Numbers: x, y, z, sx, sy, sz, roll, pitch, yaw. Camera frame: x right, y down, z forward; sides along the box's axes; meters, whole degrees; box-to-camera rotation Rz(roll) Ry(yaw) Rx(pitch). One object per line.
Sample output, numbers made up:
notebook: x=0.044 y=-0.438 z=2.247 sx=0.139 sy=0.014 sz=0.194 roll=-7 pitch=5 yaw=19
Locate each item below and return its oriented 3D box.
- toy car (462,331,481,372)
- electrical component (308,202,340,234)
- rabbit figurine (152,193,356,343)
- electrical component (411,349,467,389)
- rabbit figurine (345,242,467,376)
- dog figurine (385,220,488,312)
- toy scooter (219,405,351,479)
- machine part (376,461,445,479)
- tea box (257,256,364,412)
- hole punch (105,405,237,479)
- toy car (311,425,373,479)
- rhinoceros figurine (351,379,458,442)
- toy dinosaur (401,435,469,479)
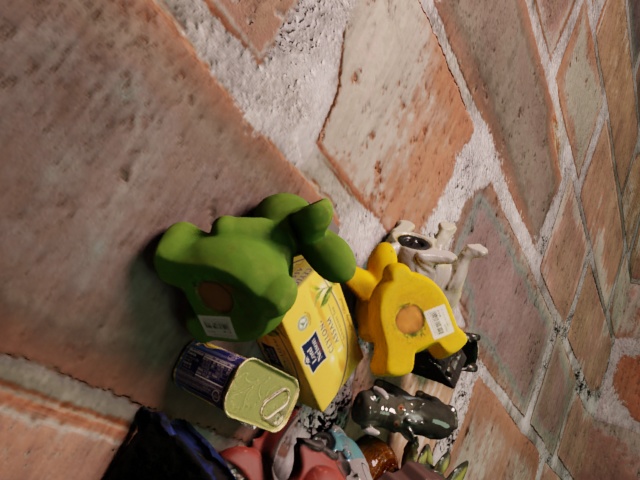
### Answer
toy car: x=0.245 y=0.206 z=0.989 sx=0.201 sy=0.056 sz=0.073 roll=13 pitch=82 yaw=-53
electrical component: x=-0.001 y=-0.002 z=0.661 sx=0.094 sy=0.021 sz=0.063 roll=45 pitch=63 yaw=-46
rabbit figurine: x=-0.051 y=0.002 z=0.520 sx=0.121 sy=0.159 sz=0.170 roll=64 pitch=35 yaw=-25
electrical component: x=0.155 y=0.171 z=0.822 sx=0.058 sy=0.115 sz=0.134 roll=-58 pitch=135 yaw=-21
rabbit figurine: x=0.083 y=0.093 z=0.705 sx=0.122 sy=0.173 sz=0.162 roll=-29 pitch=86 yaw=-12
dog figurine: x=0.147 y=0.079 z=0.817 sx=0.172 sy=0.121 sz=0.190 roll=3 pitch=117 yaw=-19
toy scooter: x=-0.029 y=0.260 z=0.626 sx=0.184 sy=0.075 sz=0.135 roll=33 pitch=56 yaw=-18
machine part: x=0.122 y=0.408 z=0.776 sx=0.179 sy=0.056 sz=0.179 roll=-10 pitch=109 yaw=-29
tea box: x=-0.017 y=0.105 z=0.630 sx=0.098 sy=0.068 sz=0.169 roll=-47 pitch=132 yaw=-34
hole punch: x=-0.126 y=0.233 z=0.481 sx=0.092 sy=0.142 sz=0.115 roll=37 pitch=84 yaw=-47
toy car: x=0.018 y=0.334 z=0.701 sx=0.162 sy=0.103 sz=0.109 roll=-47 pitch=131 yaw=-36
rhinoceros figurine: x=0.122 y=0.261 z=0.801 sx=0.190 sy=0.112 sz=0.073 roll=21 pitch=86 yaw=-31
toy dinosaur: x=0.214 y=0.509 z=0.980 sx=0.198 sy=0.105 sz=0.470 roll=-40 pitch=126 yaw=-39
